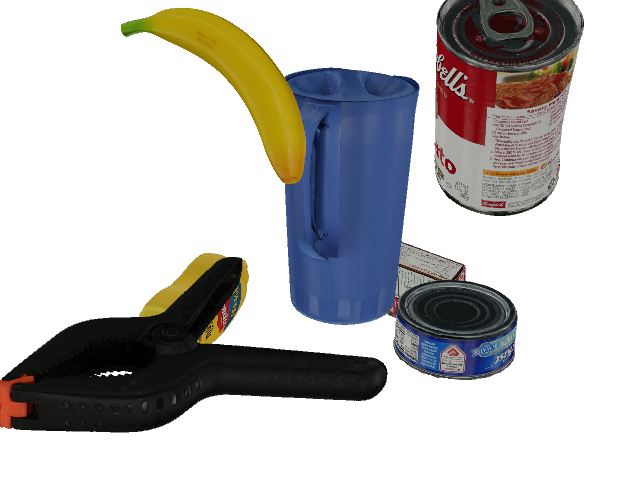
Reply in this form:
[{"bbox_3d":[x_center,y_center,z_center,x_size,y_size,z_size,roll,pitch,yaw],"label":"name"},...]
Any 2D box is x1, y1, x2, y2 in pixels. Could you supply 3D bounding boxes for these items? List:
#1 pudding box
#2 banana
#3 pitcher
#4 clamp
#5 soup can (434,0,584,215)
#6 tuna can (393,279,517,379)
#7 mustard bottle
[{"bbox_3d":[0.106,0.051,1.181,0.114,0.090,0.039,20,47,28],"label":"pudding box"},{"bbox_3d":[-0.068,-0.127,0.843,0.198,0.069,0.037,42,-4,17],"label":"banana"},{"bbox_3d":[0.020,-0.040,1.049,0.149,0.243,0.145,-7,23,-20],"label":"pitcher"},{"bbox_3d":[-0.089,0.063,0.624,0.209,0.036,0.165,-9,28,-29],"label":"clamp"},{"bbox_3d":[0.091,-0.070,0.535,0.068,0.068,0.102,0,-40,5],"label":"soup can"},{"bbox_3d":[0.095,0.061,0.749,0.086,0.034,0.086,1,26,0],"label":"tuna can"},{"bbox_3d":[-0.126,0.068,1.135,0.058,0.096,0.191,10,29,19],"label":"mustard bottle"}]
